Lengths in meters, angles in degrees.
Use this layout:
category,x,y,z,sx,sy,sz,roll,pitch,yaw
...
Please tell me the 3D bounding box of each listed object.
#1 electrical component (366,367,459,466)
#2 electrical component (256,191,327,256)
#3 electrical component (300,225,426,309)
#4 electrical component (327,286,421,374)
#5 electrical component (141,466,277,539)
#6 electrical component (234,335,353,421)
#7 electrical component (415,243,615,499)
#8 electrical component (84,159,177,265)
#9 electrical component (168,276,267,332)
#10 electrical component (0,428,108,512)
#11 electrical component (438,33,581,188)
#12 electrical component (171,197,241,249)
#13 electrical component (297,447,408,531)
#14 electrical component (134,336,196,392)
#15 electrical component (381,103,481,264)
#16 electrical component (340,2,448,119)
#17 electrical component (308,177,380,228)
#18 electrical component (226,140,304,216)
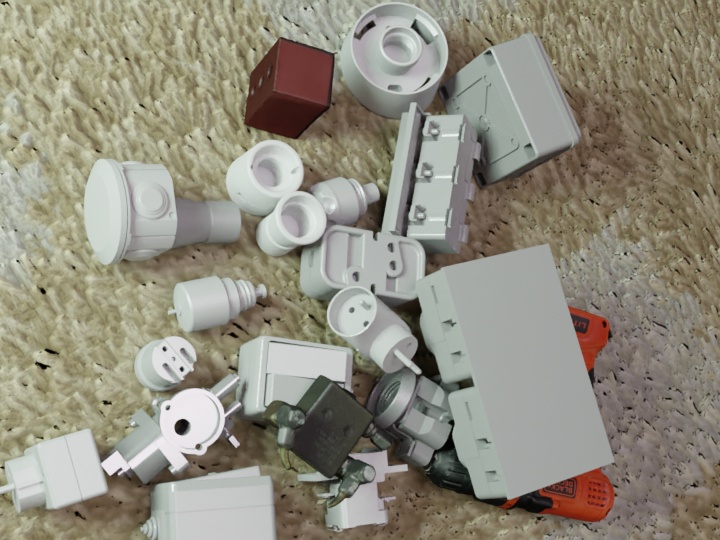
category,x,y,z,sx,sy,sz,roll,pitch,yaw
electrical component,0.043,0.117,0.904,0.057,0.058,0.078,33,66,-18
electrical component,-0.060,-0.035,0.887,0.044,0.065,0.044,7,74,-24
electrical component,0.000,0.000,0.910,0.095,0.059,0.053,9,74,-23
electrical component,0.020,0.057,0.871,0.043,0.077,0.079,-48,57,0
electrical component,-0.118,0.181,0.809,0.096,0.062,0.061,1,77,-25
electrical component,-0.046,0.091,0.865,0.096,0.061,0.061,10,73,-23
electrical component,0.123,0.083,0.884,0.105,0.060,0.186,-12,83,-28
electrical component,-0.178,-0.045,0.826,0.051,0.080,0.080,-4,79,-32
electrical component,-0.113,0.024,0.861,0.078,0.040,0.040,-12,83,-28
electrical component,-0.228,0.148,0.762,0.077,0.066,0.047,-14,84,-28
electrical component,0.135,-0.143,0.982,0.056,0.109,0.108,-22,88,-25
electrical component,-0.130,-0.039,0.869,0.065,0.044,0.044,-2,78,-31
electrical component,-0.005,0.178,0.875,0.081,0.042,0.063,-1,80,-25
electrical component,-0.149,0.071,0.829,0.040,0.046,0.040,6,75,-24
electrical component,0.064,-0.076,0.950,0.079,0.063,0.121,41,55,-58
electrical component,0.032,-0.192,0.983,0.099,0.064,0.099,3,76,-11
electrical component,-0.013,-0.059,0.928,0.062,0.043,0.043,-19,86,-29
electrical component,-0.078,-0.078,0.899,0.055,0.047,0.055,6,75,-24
